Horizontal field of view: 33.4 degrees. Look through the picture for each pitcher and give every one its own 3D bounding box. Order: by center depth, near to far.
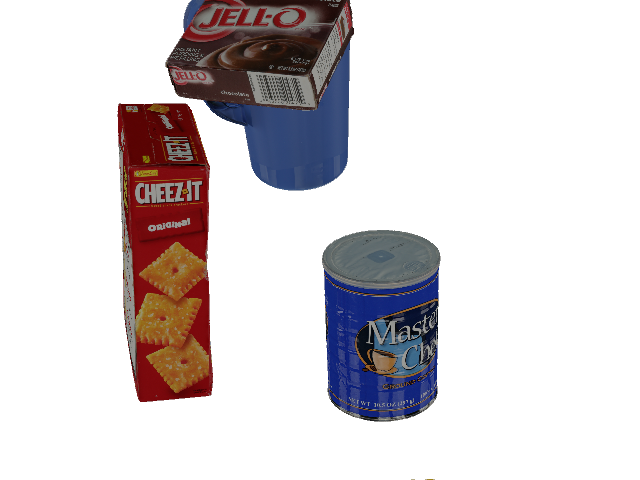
[{"bbox_3d":[-0.040,-0.173,1.106,0.149,0.243,0.144,11,41,18],"label":"pitcher"}]

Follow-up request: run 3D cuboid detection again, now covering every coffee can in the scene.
[{"bbox_3d":[0.055,0.075,0.956,0.103,0.140,0.103,-2,26,1],"label":"coffee can"}]

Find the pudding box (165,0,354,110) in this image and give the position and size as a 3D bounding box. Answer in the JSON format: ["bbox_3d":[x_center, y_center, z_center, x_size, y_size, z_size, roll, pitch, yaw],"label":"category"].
[{"bbox_3d":[-0.042,-0.140,0.770,0.114,0.090,0.039,10,-37,18],"label":"pudding box"}]

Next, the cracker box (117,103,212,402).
[{"bbox_3d":[-0.135,0.006,0.926,0.072,0.214,0.164,-3,25,-13],"label":"cracker box"}]

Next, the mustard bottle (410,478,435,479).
[{"bbox_3d":[0.131,0.252,0.889,0.096,0.058,0.192,-19,27,-27],"label":"mustard bottle"}]
